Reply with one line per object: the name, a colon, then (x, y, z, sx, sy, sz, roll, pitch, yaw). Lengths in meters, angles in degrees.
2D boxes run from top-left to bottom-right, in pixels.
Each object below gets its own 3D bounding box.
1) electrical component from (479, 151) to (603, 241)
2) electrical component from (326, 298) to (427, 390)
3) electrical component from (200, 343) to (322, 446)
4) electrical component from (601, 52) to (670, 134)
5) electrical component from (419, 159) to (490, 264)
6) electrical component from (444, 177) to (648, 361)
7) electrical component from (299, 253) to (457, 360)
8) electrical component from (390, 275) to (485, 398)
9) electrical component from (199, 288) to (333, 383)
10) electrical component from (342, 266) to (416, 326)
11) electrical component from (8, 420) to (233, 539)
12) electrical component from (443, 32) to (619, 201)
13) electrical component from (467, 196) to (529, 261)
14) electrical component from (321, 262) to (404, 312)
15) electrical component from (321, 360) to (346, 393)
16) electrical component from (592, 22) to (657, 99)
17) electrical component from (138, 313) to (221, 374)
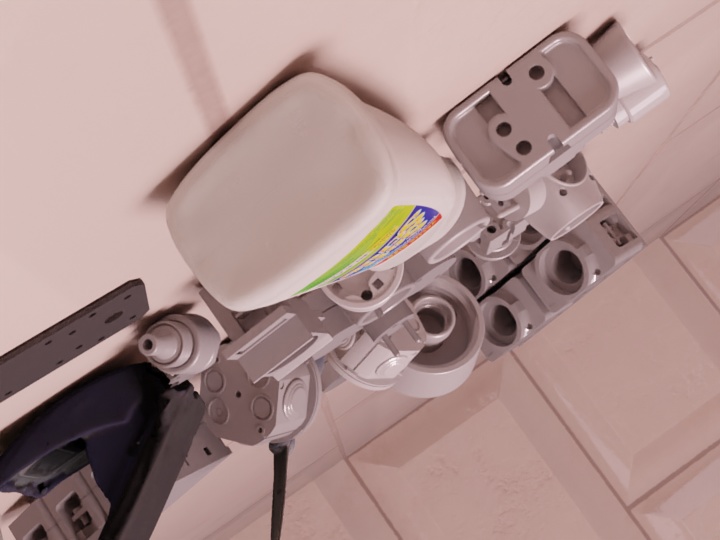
electrical component: (0.112, -0.057, 0.719, 0.079, 0.077, 0.044, -27, 166, -37)
electrical component: (0.010, 0.053, 0.878, 0.080, 0.080, 0.051, -21, 157, -52)
electrical component: (-0.072, 0.085, 0.764, 0.080, 0.080, 0.051, -41, 162, 25)
electrical component: (0.181, -0.120, 0.759, 0.078, 0.040, 0.040, -36, 169, 6)
electrical component: (0.051, -0.037, 0.701, 0.055, 0.047, 0.055, -34, 169, -8)
electrical component: (0.154, -0.006, 0.984, 0.060, 0.105, 0.186, -25, 165, -43)
electrical component: (0.015, 0.029, 0.800, 0.138, 0.073, 0.052, -34, 169, -9)
electrical component: (0.059, 0.053, 0.957, 0.108, 0.108, 0.060, -31, 162, -22)
electrical component: (-0.054, 0.026, 0.605, 0.042, 0.063, 0.081, -38, 169, 7)
electrical component: (0.005, 0.006, 0.743, 0.055, 0.047, 0.055, -34, 169, -8)
electrical component: (-0.180, 0.159, 0.791, 0.150, 0.061, 0.089, -42, 167, 32)
electrical component: (0.100, -0.086, 0.622, 0.095, 0.053, 0.059, -37, 169, 7)
electrical component: (0.111, -0.037, 0.886, 0.066, 0.048, 0.055, -33, 161, -13)
electrical component: (0.000, 0.000, 0.688, 0.055, 0.055, 0.047, -35, 172, -4)
electrical component: (0.021, 0.076, 1.016, 0.138, 0.073, 0.052, -33, 169, -14)
electrical component: (0.144, -0.116, 0.664, 0.065, 0.044, 0.044, -34, 170, 19)
electrical component: (-0.104, 0.041, 0.600, 0.035, 0.035, 0.061, -38, 167, 12)
